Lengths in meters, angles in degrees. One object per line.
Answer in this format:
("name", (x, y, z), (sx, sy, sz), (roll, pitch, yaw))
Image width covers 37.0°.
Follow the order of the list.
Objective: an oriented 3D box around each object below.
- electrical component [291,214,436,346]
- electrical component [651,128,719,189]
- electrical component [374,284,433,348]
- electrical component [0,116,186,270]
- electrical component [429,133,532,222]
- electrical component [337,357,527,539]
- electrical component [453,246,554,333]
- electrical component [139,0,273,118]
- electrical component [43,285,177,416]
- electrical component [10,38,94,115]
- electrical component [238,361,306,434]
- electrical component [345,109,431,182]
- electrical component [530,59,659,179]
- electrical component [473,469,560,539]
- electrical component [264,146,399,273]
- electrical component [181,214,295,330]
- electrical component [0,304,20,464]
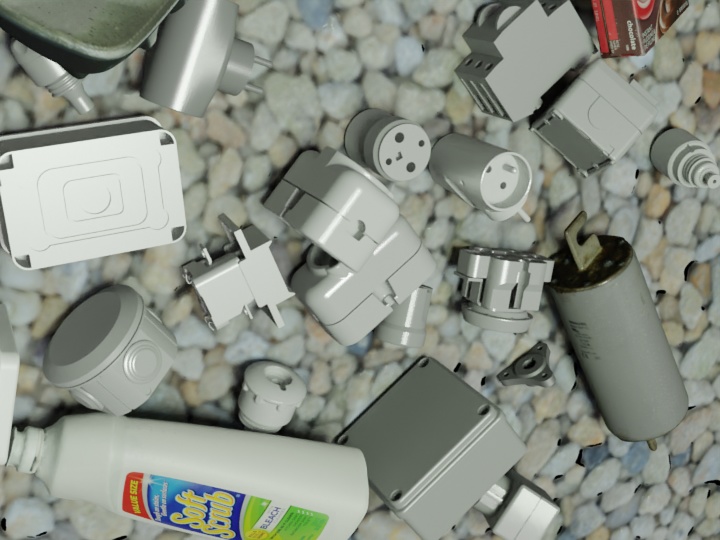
("electrical component", (0.000, 0.000, 0.791), (0.095, 0.054, 0.059), (-42, 119, -8))
("electrical component", (0.272, -0.087, 0.884), (0.040, 0.078, 0.040), (-6, 118, -12))
("electrical component", (0.035, 0.033, 0.828), (0.040, 0.040, 0.046), (9, 97, -28))
("electrical component", (-0.175, -0.052, 0.688), (0.113, 0.057, 0.078), (-12, 111, -22))
("electrical component", (0.099, -0.063, 0.806), (0.043, 0.077, 0.079), (-50, 121, -4))
("electrical component", (0.053, 0.137, 0.831), (0.109, 0.109, 0.056), (-43, 122, -7))
("electrical component", (0.111, 0.016, 0.849), (0.078, 0.058, 0.057), (3, 102, -27))
("electrical component", (-0.096, -0.138, 0.705), (0.079, 0.044, 0.077), (15, 100, -29))
("electrical component", (-0.166, 0.054, 0.715), (0.080, 0.080, 0.051), (-45, 125, -6))
("electrical component", (-0.188, -0.124, 0.671), (0.035, 0.035, 0.061), (-38, 121, -10))
("electrical component", (-0.070, 0.102, 0.799), (0.048, 0.048, 0.062), (8, 121, -28))
("electrical component", (0.020, -0.089, 0.771), (0.045, 0.055, 0.045), (-8, 110, -23))
("electrical component", (0.178, -0.116, 0.821), (0.062, 0.096, 0.061), (42, 86, -1))
("electrical component", (0.120, 0.194, 0.912), (0.077, 0.066, 0.047), (33, 90, -2))
("electrical component", (-0.018, -0.045, 0.744), (0.054, 0.095, 0.059), (37, 88, -30))
("electrical component", (-0.088, 0.007, 0.759), (0.064, 0.042, 0.081), (-28, 116, -11))
("electrical component", (-0.247, 0.066, 0.660), (0.057, 0.113, 0.078), (6, 104, -24))
